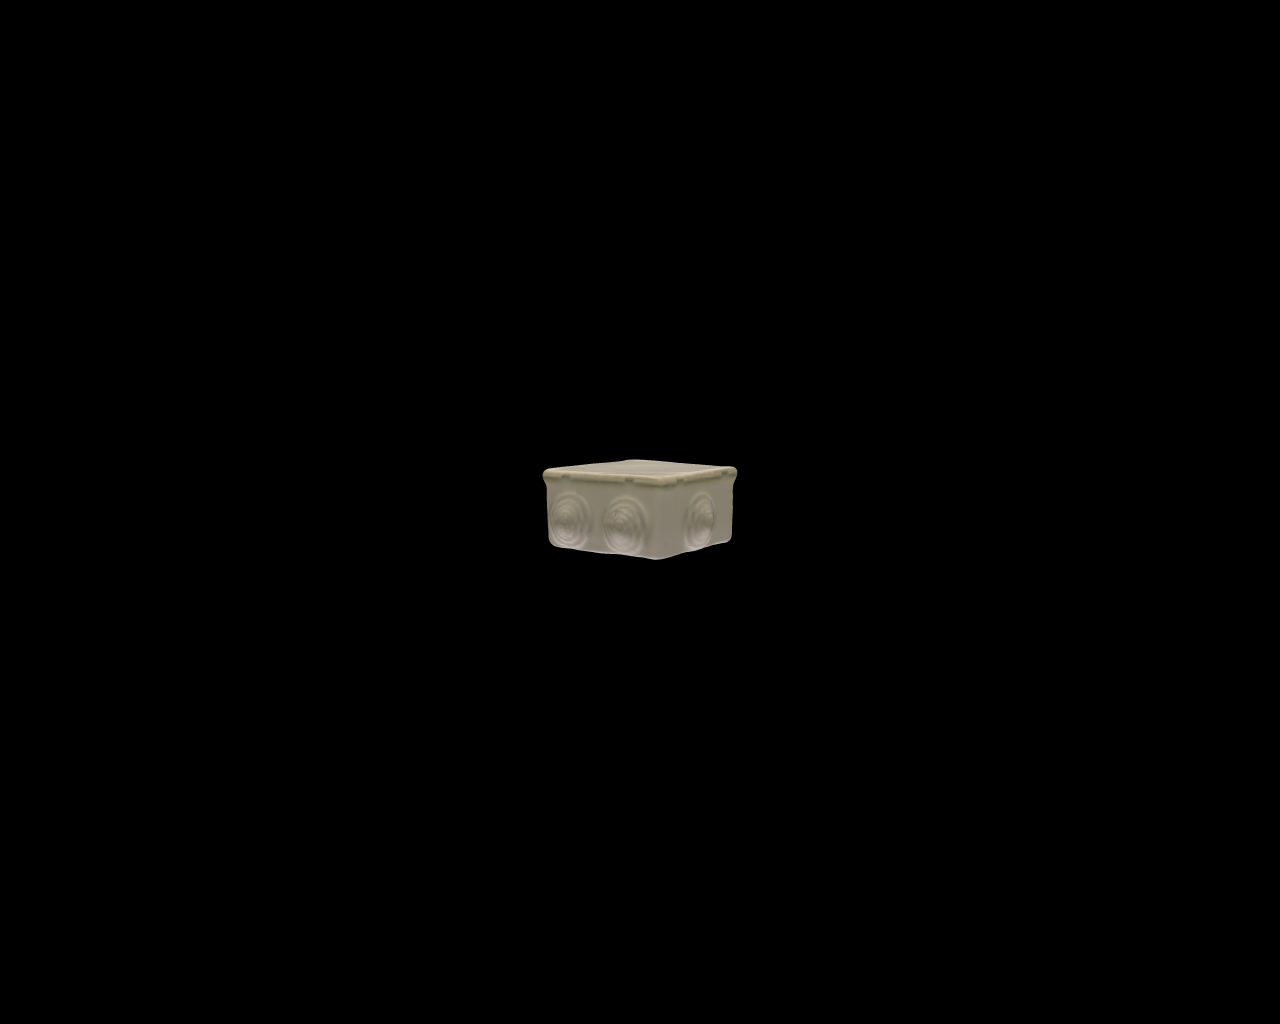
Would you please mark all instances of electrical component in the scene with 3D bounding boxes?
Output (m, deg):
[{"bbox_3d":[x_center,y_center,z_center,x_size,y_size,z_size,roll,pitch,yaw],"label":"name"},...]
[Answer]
[{"bbox_3d":[0.001,-0.003,0.650,0.100,0.048,0.100,6,10,36],"label":"electrical component"}]
